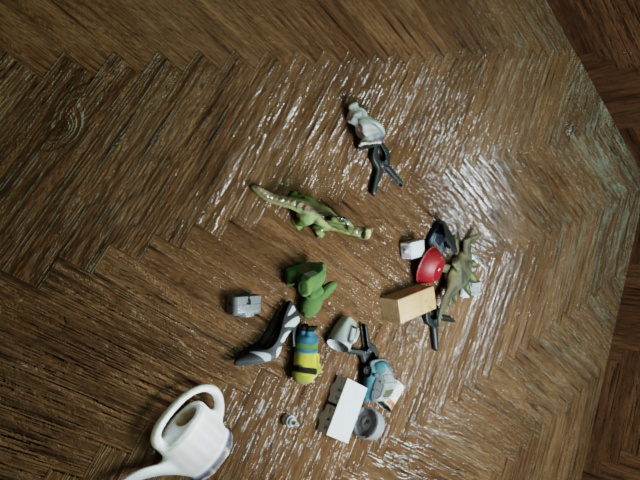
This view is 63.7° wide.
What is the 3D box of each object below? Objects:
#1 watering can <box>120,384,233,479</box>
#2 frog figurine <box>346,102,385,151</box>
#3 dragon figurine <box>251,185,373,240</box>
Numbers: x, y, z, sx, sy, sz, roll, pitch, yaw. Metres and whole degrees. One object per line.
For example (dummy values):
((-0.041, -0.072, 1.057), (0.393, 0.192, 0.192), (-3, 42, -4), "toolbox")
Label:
((-0.362, 0.546, 1.333), (0.354, 0.104, 0.221), (-50, 120, -30), "watering can")
((0.158, -0.401, 1.784), (0.137, 0.122, 0.160), (-2, 81, -72), "frog figurine")
((0.005, -0.079, 1.570), (0.407, 0.243, 0.123), (21, 82, -40), "dragon figurine")
